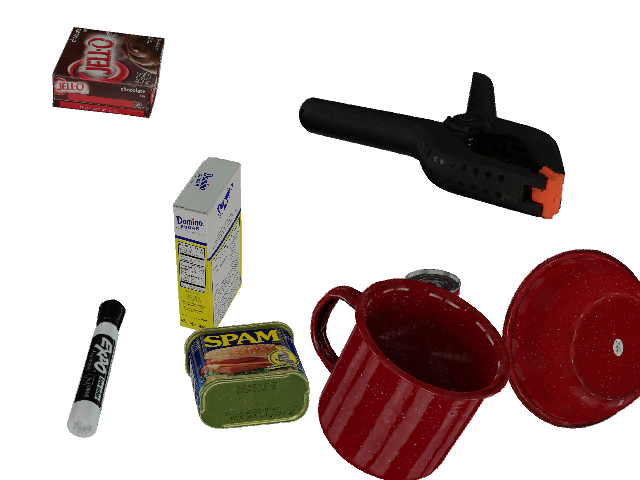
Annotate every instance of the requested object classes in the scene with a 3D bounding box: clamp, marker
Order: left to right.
[{"bbox_3d":[-0.149,0.082,0.717,0.020,0.020,0.121,0,37,1],"label":"marker"},{"bbox_3d":[0.088,-0.068,0.739,0.164,0.036,0.210,-10,30,-18],"label":"clamp"}]

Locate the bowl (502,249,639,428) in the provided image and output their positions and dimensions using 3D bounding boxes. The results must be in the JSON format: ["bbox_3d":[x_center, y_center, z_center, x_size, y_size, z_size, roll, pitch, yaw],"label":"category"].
[{"bbox_3d":[0.242,0.089,0.931,0.161,0.162,0.055,0,3,-21],"label":"bowl"}]

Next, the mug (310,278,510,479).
[{"bbox_3d":[0.040,0.075,0.611,0.117,0.082,0.093,38,36,19],"label":"mug"}]

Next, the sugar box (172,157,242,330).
[{"bbox_3d":[-0.120,0.006,1.149,0.048,0.176,0.093,13,42,14],"label":"sugar box"}]

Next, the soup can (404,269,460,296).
[{"bbox_3d":[0.132,0.095,1.296,0.068,0.102,0.068,1,24,-1],"label":"soup can"}]

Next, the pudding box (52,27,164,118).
[{"bbox_3d":[-0.197,-0.158,0.999,0.090,0.039,0.113,7,31,-6],"label":"pudding box"}]

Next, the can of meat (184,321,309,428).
[{"bbox_3d":[-0.065,0.120,0.947,0.102,0.057,0.084,-4,27,-12],"label":"can of meat"}]
